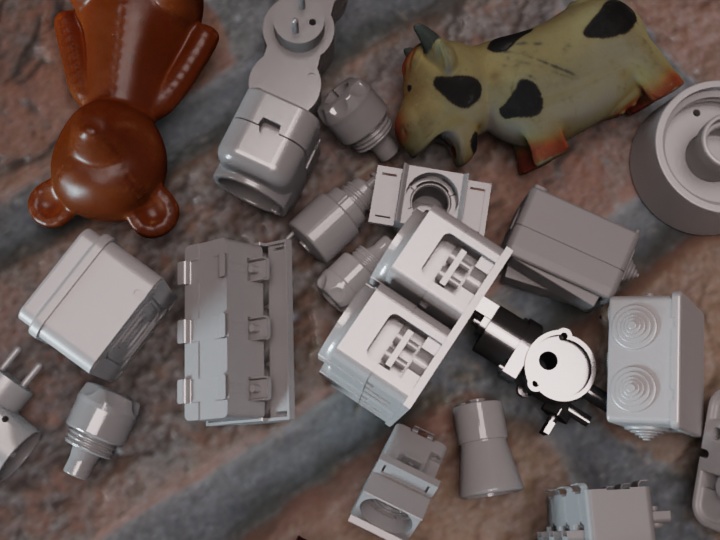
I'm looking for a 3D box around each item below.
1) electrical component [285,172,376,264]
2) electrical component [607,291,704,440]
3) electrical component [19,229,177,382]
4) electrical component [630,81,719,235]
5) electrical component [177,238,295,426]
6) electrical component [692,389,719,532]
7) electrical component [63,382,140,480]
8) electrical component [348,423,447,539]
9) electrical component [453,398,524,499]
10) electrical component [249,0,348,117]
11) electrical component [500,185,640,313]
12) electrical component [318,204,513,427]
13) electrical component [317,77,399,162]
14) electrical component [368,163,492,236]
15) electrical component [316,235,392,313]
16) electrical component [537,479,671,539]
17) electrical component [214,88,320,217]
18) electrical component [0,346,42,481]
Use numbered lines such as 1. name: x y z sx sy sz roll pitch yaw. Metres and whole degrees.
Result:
1. electrical component: -0.015 -0.040 0.768 0.078 0.040 0.040 -44 83 -10
2. electrical component: 0.200 0.065 0.726 0.048 0.100 0.099 -2 77 27
3. electrical component: -0.171 0.025 0.714 0.057 0.113 0.078 36 80 2
4. electrical component: 0.256 -0.084 0.775 0.108 0.060 0.108 0 79 -2
5. electrical component: -0.085 0.043 0.732 0.079 0.063 0.121 -10 76 37
6. electrical component: 0.270 0.130 0.724 0.059 0.054 0.095 9 91 -29
7. electrical component: -0.180 0.111 0.732 0.043 0.043 0.062 23 81 3
8. electrical component: 0.027 0.141 0.717 0.042 0.081 0.063 25 50 2
9. electrical component: 0.085 0.121 0.740 0.044 0.044 0.065 -7 74 -3
10. electrical component: -0.044 -0.174 0.778 0.052 0.073 0.138 13 78 1
11. electrical component: 0.148 -0.007 0.756 0.096 0.061 0.061 25 79 3
12. electrical component: 0.028 0.034 0.680 0.060 0.186 0.105 33 80 5
13. electrical component: 0.003 -0.106 0.779 0.043 0.043 0.062 -48 115 -10
14. electrical component: 0.048 -0.043 0.759 0.081 0.064 0.042 10 78 0
15. electrical component: 0.000 0.000 0.764 0.035 0.035 0.061 44 78 7
16. electrical component: 0.153 0.170 0.690 0.079 0.121 0.063 -3 76 -2
17. electrical component: -0.064 -0.077 0.746 0.054 0.095 0.059 25 79 3
18. electrical component: -0.250 0.089 0.733 0.077 0.043 0.079 36 80 6
